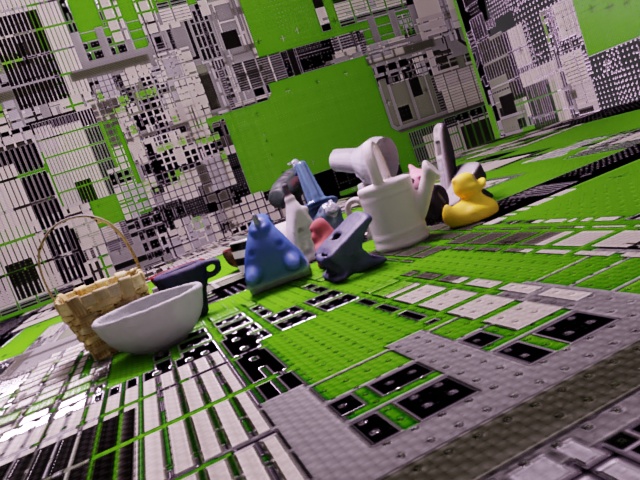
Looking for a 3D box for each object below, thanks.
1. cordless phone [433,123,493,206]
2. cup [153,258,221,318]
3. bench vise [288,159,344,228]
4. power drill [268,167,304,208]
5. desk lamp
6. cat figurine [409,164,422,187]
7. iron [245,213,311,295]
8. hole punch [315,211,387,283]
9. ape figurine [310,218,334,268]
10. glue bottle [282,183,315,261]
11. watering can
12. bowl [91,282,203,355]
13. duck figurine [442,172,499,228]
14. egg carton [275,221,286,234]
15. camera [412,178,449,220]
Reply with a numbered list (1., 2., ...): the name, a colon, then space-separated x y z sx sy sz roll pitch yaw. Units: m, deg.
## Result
1. cordless phone: 0.283 -0.160 1.215 0.094 0.185 0.147 -20 7 -9
2. cup: -0.220 0.089 1.007 0.118 0.095 0.091 -21 7 -15
3. bench vise: 0.001 -0.094 1.334 0.122 0.220 0.206 -24 8 -34
4. power drill: -0.056 -0.090 1.529 0.075 0.208 0.230 -17 7 22
5. desk lamp: 0.114 -0.145 1.460 0.202 0.213 0.118 -13 9 45
6. cat figurine: 0.247 -0.131 1.379 0.067 0.118 0.128 -17 7 22
7. iron: -0.094 0.010 1.093 0.118 0.141 0.258 -19 6 0
8. hole punch: 0.040 0.010 0.915 0.101 0.091 0.108 -21 7 -14
9. ape figurine: 0.010 0.004 1.056 0.076 0.092 0.078 -16 7 30
10. glue bottle: -0.046 -0.039 1.215 0.078 0.173 0.037 -23 8 -32
11. watering can: 0.125 -0.086 1.014 0.173 0.194 0.101 -19 7 -1
12. bowl: -0.245 0.126 0.857 0.167 0.075 0.167 -19 6 3
13. duck figurine: 0.258 -0.075 1.012 0.105 0.086 0.077 -21 7 -17
14. egg carton: -0.111 -0.009 1.634 0.107 0.069 0.150 -18 6 8
15. camera: 0.183 -0.076 1.178 0.136 0.101 0.143 -13 9 44
